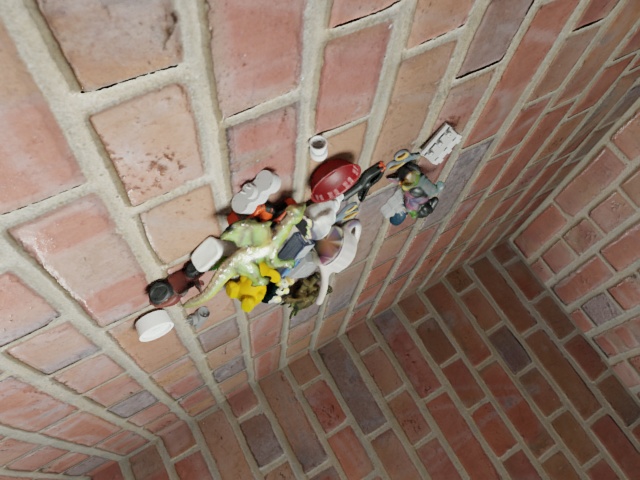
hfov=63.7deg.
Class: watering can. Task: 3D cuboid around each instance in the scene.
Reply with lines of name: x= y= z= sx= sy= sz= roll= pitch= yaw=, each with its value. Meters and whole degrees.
watering can: x=0.043 y=0.075 z=1.845 sx=0.348 sy=0.105 sz=0.222 roll=-61 pitch=151 yaw=0

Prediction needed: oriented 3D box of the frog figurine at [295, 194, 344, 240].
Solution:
frog figurine: x=0.005 y=-0.077 z=1.531 sx=0.161 sy=0.121 sz=0.137 roll=-32 pitch=-166 yaw=-27

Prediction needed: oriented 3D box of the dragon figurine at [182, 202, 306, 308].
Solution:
dragon figurine: x=-0.202 y=0.026 z=1.351 sx=0.413 sy=0.124 sz=0.237 roll=-31 pitch=143 yaw=-16
